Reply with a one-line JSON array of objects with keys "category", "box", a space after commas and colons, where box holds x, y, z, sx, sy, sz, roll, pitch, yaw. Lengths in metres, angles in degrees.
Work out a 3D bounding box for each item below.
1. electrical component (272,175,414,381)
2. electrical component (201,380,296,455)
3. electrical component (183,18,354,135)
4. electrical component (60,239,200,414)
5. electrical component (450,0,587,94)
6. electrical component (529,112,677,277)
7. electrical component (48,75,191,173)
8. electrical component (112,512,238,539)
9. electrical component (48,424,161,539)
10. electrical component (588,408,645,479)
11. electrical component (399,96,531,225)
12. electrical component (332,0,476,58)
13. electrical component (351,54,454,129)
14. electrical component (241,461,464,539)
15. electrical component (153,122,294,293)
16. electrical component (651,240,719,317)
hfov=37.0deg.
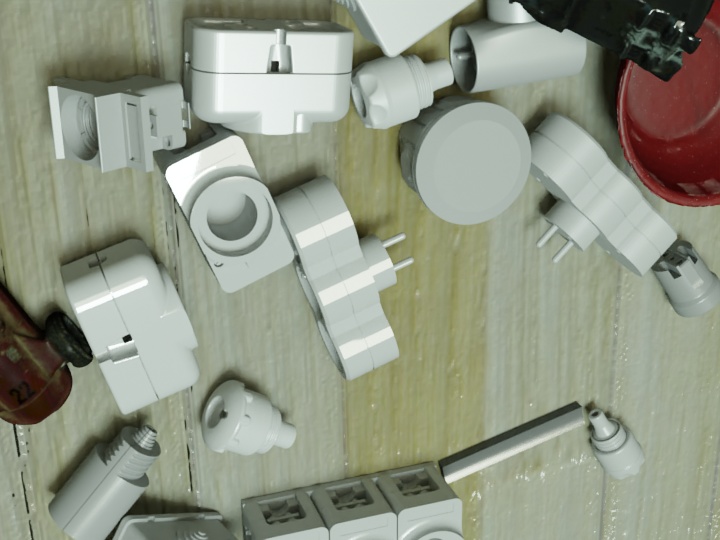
[{"category": "electrical component", "box": [0.000, 0.000, 0.705, 0.074, 0.052, 0.138, -25, 117, -10]}, {"category": "electrical component", "box": [-0.072, 0.104, 0.724, 0.062, 0.048, 0.048, 24, 100, -34]}, {"category": "electrical component", "box": [-0.055, -0.115, 0.638, 0.095, 0.053, 0.059, -3, 111, -20]}, {"category": "electrical component", "box": [-0.138, 0.033, 0.665, 0.059, 0.053, 0.095, -23, 117, -11]}, {"category": "electrical component", "box": [0.100, -0.157, 0.685, 0.077, 0.043, 0.079, -12, 114, -16]}, {"category": "electrical component", "box": [0.153, -0.038, 0.747, 0.138, 0.052, 0.073, 41, 93, -28]}, {"category": "electrical component", "box": [-0.135, -0.086, 0.609, 0.064, 0.081, 0.042, -23, 121, -43]}, {"category": "electrical component", "box": [-0.130, 0.214, 0.724, 0.100, 0.048, 0.099, 14, 107, -51]}, {"category": "electrical component", "box": [-0.161, 0.135, 0.702, 0.043, 0.043, 0.081, 37, 94, -28]}, {"category": "electrical component", "box": [0.197, 0.133, 0.841, 0.035, 0.035, 0.061, -37, 116, -4]}, {"category": "electrical component", "box": [0.066, -0.074, 0.701, 0.080, 0.051, 0.080, -7, 113, -18]}, {"category": "electrical component", "box": [0.025, -0.190, 0.641, 0.100, 0.048, 0.099, -36, 118, -4]}, {"category": "electrical component", "box": [0.028, -0.115, 0.675, 0.062, 0.043, 0.043, -21, 116, -13]}, {"category": "electrical component", "box": [-0.004, 0.205, 0.778, 0.150, 0.061, 0.089, -8, 113, -18]}, {"category": "electrical component", "box": [-0.082, -0.038, 0.657, 0.050, 0.055, 0.089, -28, 117, -9]}, {"category": "electrical component", "box": [0.245, 0.006, 0.807, 0.040, 0.040, 0.046, -40, 112, -2]}]
